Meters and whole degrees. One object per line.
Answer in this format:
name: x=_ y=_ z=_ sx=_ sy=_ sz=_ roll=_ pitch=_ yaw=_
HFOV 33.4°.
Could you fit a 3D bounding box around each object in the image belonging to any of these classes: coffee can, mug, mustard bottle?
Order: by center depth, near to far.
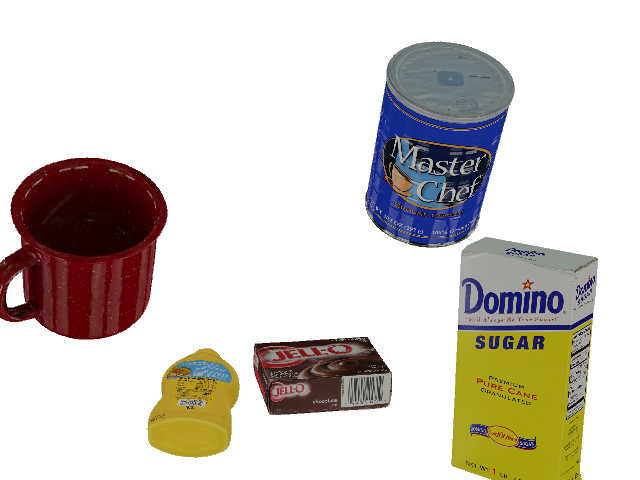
mug: x=-0.154 y=0.013 z=0.666 sx=0.093 sy=0.082 sz=0.117 roll=37 pitch=48 yaw=23
coffee can: x=0.096 y=-0.079 z=0.892 sx=0.102 sy=0.140 sz=0.103 roll=4 pitch=44 yaw=-4
mustard bottle: x=-0.150 y=0.188 z=1.313 sx=0.096 sy=0.058 sz=0.191 roll=2 pitch=25 yaw=1

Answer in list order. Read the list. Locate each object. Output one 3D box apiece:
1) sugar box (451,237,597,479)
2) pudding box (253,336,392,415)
sugar box: x=0.147 y=0.092 z=0.782 sx=0.093 sy=0.176 sz=0.048 roll=11 pitch=21 yaw=36
pudding box: x=0.000 y=0.121 z=0.970 sx=0.113 sy=0.039 sz=0.090 roll=0 pitch=17 yaw=-12
